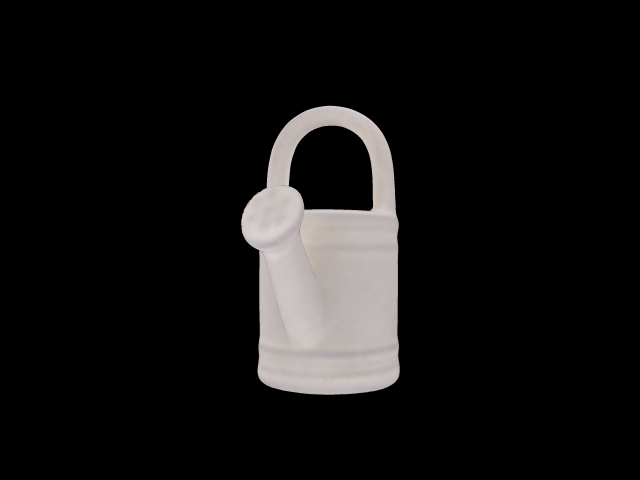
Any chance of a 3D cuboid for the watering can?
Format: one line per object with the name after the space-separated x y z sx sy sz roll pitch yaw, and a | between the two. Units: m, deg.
0.006 0.001 0.399 0.101 0.194 0.173 0 0 1 | watering can
